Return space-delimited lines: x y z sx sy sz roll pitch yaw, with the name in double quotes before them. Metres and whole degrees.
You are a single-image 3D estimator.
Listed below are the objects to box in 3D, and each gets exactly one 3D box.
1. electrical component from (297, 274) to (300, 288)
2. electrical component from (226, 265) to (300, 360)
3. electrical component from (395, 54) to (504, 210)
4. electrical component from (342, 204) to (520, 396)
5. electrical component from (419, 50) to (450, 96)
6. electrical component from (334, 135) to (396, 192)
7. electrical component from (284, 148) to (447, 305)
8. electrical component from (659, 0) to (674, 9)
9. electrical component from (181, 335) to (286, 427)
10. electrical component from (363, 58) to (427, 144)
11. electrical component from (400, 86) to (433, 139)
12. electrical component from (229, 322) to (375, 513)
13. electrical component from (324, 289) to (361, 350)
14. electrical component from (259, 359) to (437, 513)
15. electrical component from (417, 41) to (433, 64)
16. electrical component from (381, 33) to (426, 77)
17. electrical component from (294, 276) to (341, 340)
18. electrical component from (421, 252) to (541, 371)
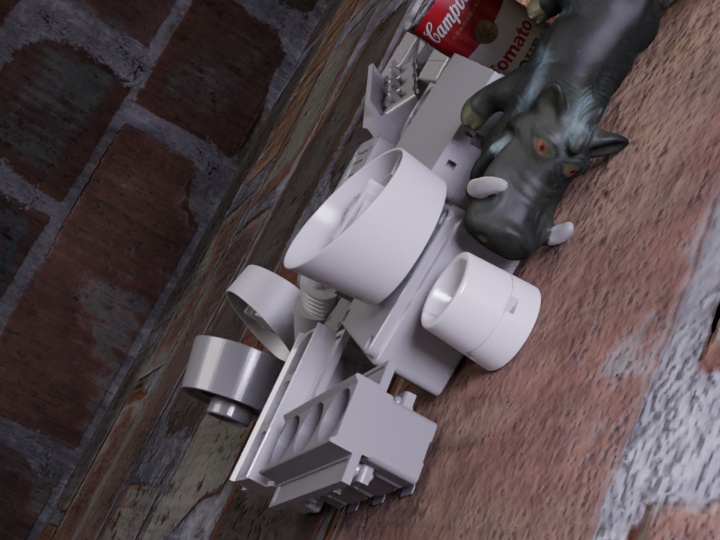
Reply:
"electrical component" -0.036 0.010 1.055 0.040 0.040 0.046 -63 19 -15
"electrical component" -0.086 0.043 1.052 0.064 0.099 0.099 -57 12 -15
"electrical component" 0.084 -0.099 0.786 0.089 0.062 0.150 -57 13 11
"electrical component" 0.044 0.013 0.702 0.108 0.056 0.109 -59 13 2
"electrical component" 0.079 -0.161 0.977 0.075 0.047 0.083 -60 12 6
"electrical component" 0.008 -0.060 1.001 0.113 0.057 0.078 -62 13 -10
"electrical component" 0.006 -0.029 0.660 0.099 0.064 0.099 -55 14 20
"electrical component" 0.175 -0.194 0.665 0.045 0.055 0.045 -55 14 20
"electrical component" -0.110 0.108 0.977 0.108 0.108 0.060 -26 42 68
"electrical component" 0.043 -0.164 1.081 0.063 0.078 0.121 -31 22 17
"electrical component" 0.069 -0.124 0.930 0.055 0.047 0.055 -55 14 20
"electrical component" -0.035 0.109 0.776 0.121 0.063 0.079 -65 14 -22
"electrical component" 0.004 0.010 0.824 0.138 0.074 0.052 -53 14 27
"electrical component" -0.008 0.111 0.667 0.121 0.063 0.078 -37 26 59
"electrical component" 0.101 -0.241 1.061 0.089 0.050 0.055 -51 16 34
"electrical component" 0.064 -0.227 1.179 0.099 0.048 0.099 -58 13 8
"electrical component" -0.033 0.036 0.894 0.043 0.043 0.081 -79 -9 -55
"electrical component" 0.068 0.022 0.613 0.055 0.047 0.055 -55 14 20
